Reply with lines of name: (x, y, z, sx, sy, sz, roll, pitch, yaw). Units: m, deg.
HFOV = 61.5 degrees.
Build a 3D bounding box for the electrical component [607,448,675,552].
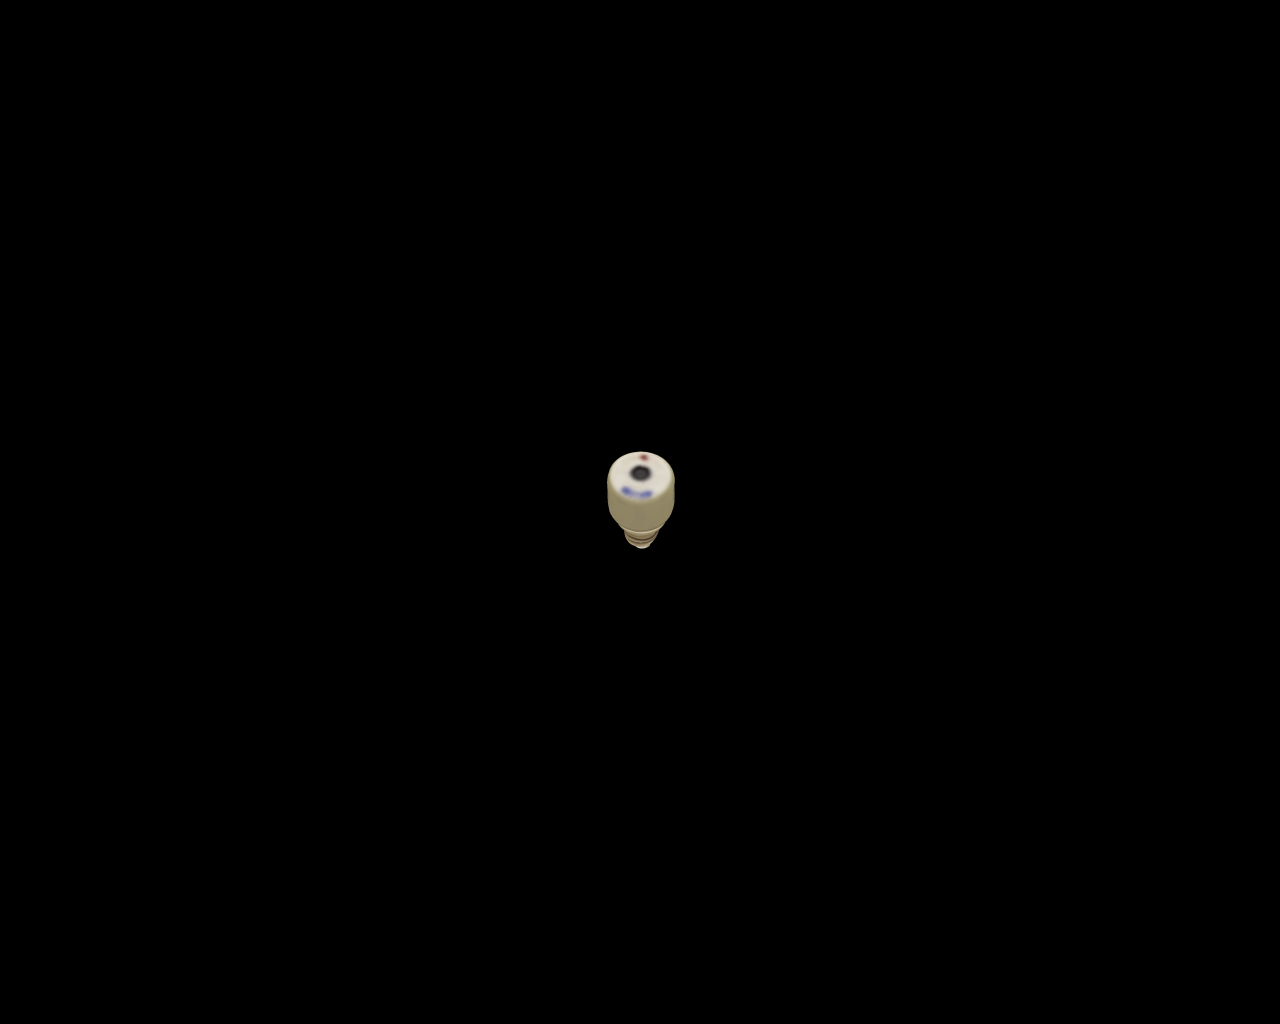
electrical component: (0.001, -0.003, 0.650, 0.040, 0.040, 0.078, 0, -37, 0)
